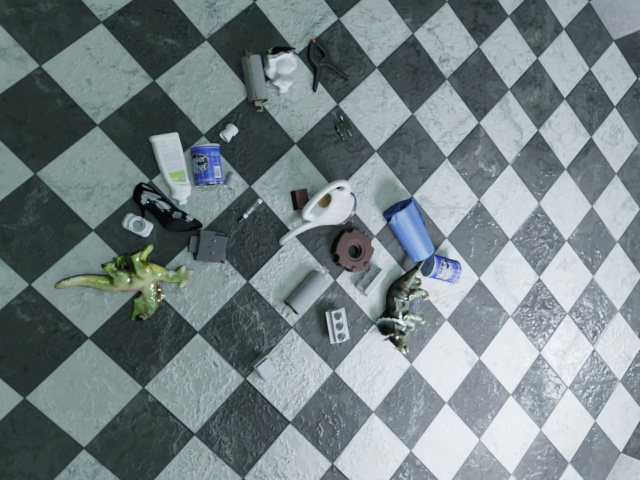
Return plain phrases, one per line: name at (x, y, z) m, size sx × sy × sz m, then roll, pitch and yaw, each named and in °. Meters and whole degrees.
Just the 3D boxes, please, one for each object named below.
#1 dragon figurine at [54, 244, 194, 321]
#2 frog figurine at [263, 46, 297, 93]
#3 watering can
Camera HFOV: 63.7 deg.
dragon figurine at (-0.623, 0.160, 1.707) m, size 0.413 × 0.240 × 0.122 m, roll -24°, pitch 15°, yaw -21°
frog figurine at (-0.146, -0.647, 1.957) m, size 0.139 × 0.155 × 0.124 m, roll -35°, pitch 47°, yaw -28°
watering can at (0.006, -0.098, 1.950) m, size 0.343 × 0.106 × 0.224 m, roll -47°, pitch -31°, yaw 23°
